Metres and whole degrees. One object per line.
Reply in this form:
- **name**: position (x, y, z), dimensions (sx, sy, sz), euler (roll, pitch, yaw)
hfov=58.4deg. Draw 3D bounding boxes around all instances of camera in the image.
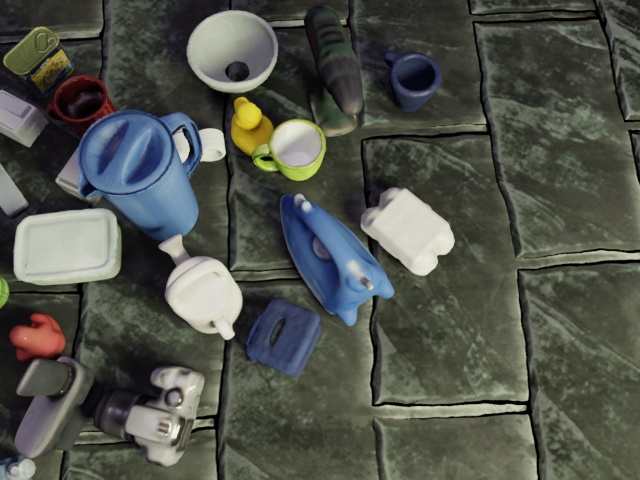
- **camera**: position (-0.259, 0.252, 0.856), dimensions (0.136, 0.101, 0.143), euler (14, 72, 4)

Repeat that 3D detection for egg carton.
- **egg carton**: position (0.148, -0.016, 0.963), dimensions (0.150, 0.069, 0.107), euler (40, 76, 12)

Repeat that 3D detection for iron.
- **iron**: position (0.008, 0.003, 0.918), dimensions (0.119, 0.141, 0.258), euler (-35, 75, -11)

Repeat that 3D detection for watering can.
- **watering can**: position (-0.186, 0.072, 0.867), dimensions (0.172, 0.194, 0.101), euler (33, 75, 10)

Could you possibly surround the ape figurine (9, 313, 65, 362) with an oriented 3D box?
- **ape figurine**: position (-0.447, 0.153, 0.892), dimensions (0.076, 0.092, 0.078), euler (32, 74, 10)

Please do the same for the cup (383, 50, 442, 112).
- **cup**: position (0.156, -0.284, 1.038), dimensions (0.117, 0.095, 0.092), euler (42, 77, 12)

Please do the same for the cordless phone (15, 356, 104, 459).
- **cordless phone**: position (-0.401, 0.235, 0.816), dimensions (0.094, 0.185, 0.148), euler (19, 73, 6)

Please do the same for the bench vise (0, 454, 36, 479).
- **bench vise**: position (-0.505, 0.341, 0.763), dimensions (0.207, 0.220, 0.121), euler (-41, 76, -12)

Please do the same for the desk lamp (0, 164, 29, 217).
- **desk lamp**: position (-0.605, -0.139, 0.923), dimensions (0.118, 0.213, 0.203), euler (-40, 76, -12)

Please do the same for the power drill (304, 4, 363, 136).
- **power drill**: position (0.025, -0.267, 0.972), dimensions (0.075, 0.208, 0.229), euler (-14, 72, -5)

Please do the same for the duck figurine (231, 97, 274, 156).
- **duck figurine**: position (-0.122, -0.205, 1.015), dimensions (0.077, 0.086, 0.104), euler (-25, 74, -8)

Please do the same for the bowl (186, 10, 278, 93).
- **bowl**: position (-0.158, -0.336, 1.064), dimensions (0.167, 0.075, 0.167), euler (0, 72, 0)

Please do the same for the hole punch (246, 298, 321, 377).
- **hole punch**: position (-0.059, 0.152, 0.895), dimensions (0.101, 0.091, 0.109), euler (24, 73, 7)
